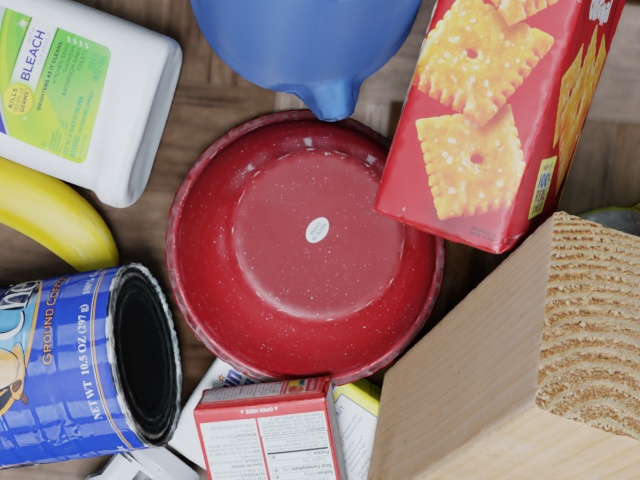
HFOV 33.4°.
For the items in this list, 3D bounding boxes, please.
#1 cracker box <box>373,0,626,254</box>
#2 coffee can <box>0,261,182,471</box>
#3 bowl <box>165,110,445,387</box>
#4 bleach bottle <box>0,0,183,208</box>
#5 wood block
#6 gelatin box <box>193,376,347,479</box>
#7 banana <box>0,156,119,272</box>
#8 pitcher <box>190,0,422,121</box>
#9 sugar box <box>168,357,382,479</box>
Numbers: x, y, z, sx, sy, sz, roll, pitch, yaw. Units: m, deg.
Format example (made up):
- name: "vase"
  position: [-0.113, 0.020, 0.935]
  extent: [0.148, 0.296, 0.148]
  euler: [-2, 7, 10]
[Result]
- name: "cracker box"
  position: [0.108, -0.105, 0.529]
  extent: [0.072, 0.164, 0.214]
  euler: [21, 99, 17]
- name: "coffee can"
  position: [-0.159, 0.074, 0.589]
  extent: [0.140, 0.102, 0.103]
  euler: [-10, 98, 10]
- name: "bowl"
  position: [-0.004, 0.001, 0.584]
  extent: [0.162, 0.055, 0.162]
  euler: [1, 81, -7]
- name: "bleach bottle"
  position: [-0.210, -0.103, 0.595]
  extent: [0.251, 0.068, 0.102]
  euler: [18, 97, 1]
- name: "wood block"
  position: [0.100, 0.081, 0.511]
  extent: [0.090, 0.206, 0.090]
  euler: [17, 60, -10]
- name: "gelatin box"
  position: [-0.024, 0.123, 0.588]
  extent: [0.073, 0.030, 0.089]
  euler: [-7, 108, 10]
- name: "banana"
  position: [-0.197, -0.019, 0.619]
  extent: [0.198, 0.037, 0.070]
  euler: [23, 98, -2]
- name: "pitcher"
  position: [-0.005, -0.156, 0.490]
  extent: [0.149, 0.243, 0.145]
  euler: [35, 89, -3]
- name: "sugar box"
  position: [0.007, 0.125, 0.630]
  extent: [0.176, 0.048, 0.093]
  euler: [35, 97, 0]
